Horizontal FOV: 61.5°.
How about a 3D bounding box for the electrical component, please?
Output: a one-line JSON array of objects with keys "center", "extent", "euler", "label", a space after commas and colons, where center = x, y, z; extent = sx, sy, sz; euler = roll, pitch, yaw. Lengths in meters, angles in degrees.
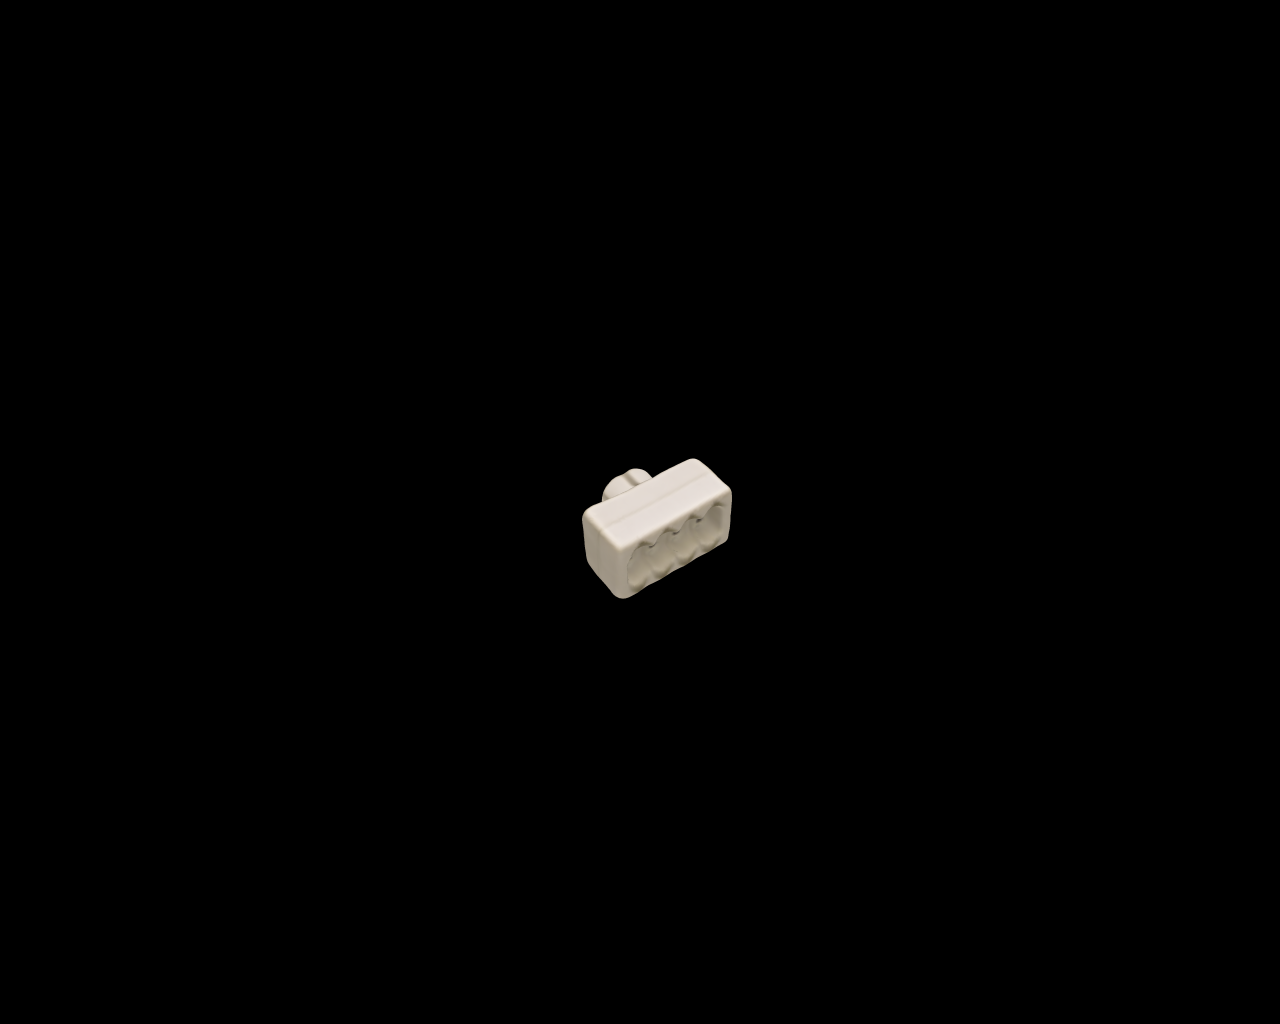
[{"center": [0.001, -0.003, 0.650], "extent": [0.083, 0.047, 0.076], "euler": [-27, 53, -22], "label": "electrical component"}]
